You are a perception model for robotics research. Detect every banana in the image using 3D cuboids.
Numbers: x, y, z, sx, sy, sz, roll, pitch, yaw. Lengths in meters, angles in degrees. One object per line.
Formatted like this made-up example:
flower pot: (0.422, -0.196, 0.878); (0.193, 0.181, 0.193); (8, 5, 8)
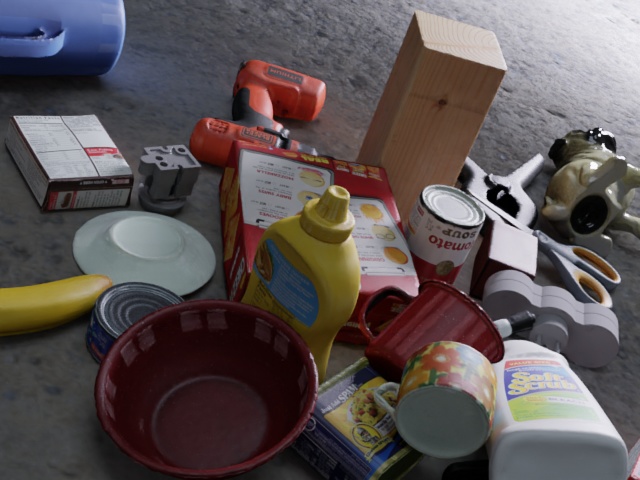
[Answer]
banana: (-0.254, 0.048, 0.836); (0.197, 0.037, 0.070); (2, 38, -26)

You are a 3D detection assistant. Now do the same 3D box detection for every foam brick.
foam brick: (0.189, 0.027, 1.095); (0.051, 0.053, 0.078); (21, 34, 0)

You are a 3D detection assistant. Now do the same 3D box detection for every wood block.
wood block: (0.109, -0.120, 1.119); (0.090, 0.206, 0.090); (13, 35, -12)

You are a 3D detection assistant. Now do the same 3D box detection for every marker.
marker: (0.145, 0.089, 0.980); (0.121, 0.020, 0.020); (-16, 46, -18)

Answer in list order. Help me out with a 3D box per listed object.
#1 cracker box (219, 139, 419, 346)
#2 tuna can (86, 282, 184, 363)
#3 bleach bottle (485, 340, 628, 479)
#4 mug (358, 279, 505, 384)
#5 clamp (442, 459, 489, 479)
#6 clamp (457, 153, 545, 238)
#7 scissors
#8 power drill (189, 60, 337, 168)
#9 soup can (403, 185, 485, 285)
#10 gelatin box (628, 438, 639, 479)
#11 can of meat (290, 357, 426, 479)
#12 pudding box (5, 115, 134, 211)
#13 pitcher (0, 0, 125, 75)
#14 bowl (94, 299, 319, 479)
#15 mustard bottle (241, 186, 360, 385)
cracker box: (-0.007, 0.001, 1.008); (0.164, 0.072, 0.214); (10, 36, -16)
tuna can: (-0.144, 0.072, 0.864); (0.086, 0.034, 0.086); (15, 34, -10)
bleach bottle: (0.171, 0.137, 0.877); (0.102, 0.068, 0.251); (1, 14, -1)
mug: (0.082, 0.086, 0.883); (0.117, 0.093, 0.081); (41, 68, 17)
clamp: (0.178, 0.190, 0.871); (0.120, 0.039, 0.171); (29, 27, 20)
clamp: (0.191, -0.061, 1.233); (0.164, 0.036, 0.210); (17, 36, -7)
scissors: (0.241, 0.016, 1.134); (0.201, 0.016, 0.096); (25, 39, -18)
power drill: (-0.040, -0.122, 1.176); (0.184, 0.057, 0.187); (18, 33, -5)
soup can: (0.111, 0.006, 1.036); (0.068, 0.102, 0.068); (15, 34, -11)
gelatin box: (0.258, 0.200, 0.869); (0.030, 0.073, 0.089); (30, 34, 13)
can of meat: (0.032, 0.150, 0.831); (0.084, 0.057, 0.101); (39, 38, 21)
pudding box: (-0.239, -0.076, 1.019); (0.089, 0.039, 0.114); (-6, 40, -34)
pitcher: (-0.327, -0.227, 1.107); (0.242, 0.145, 0.149); (-2, 72, -36)
bowl: (-0.082, 0.120, 0.788); (0.162, 0.055, 0.162); (1, 45, -1)
mustard bottle: (-0.016, 0.039, 0.837); (0.058, 0.192, 0.096); (-11, 45, -39)
